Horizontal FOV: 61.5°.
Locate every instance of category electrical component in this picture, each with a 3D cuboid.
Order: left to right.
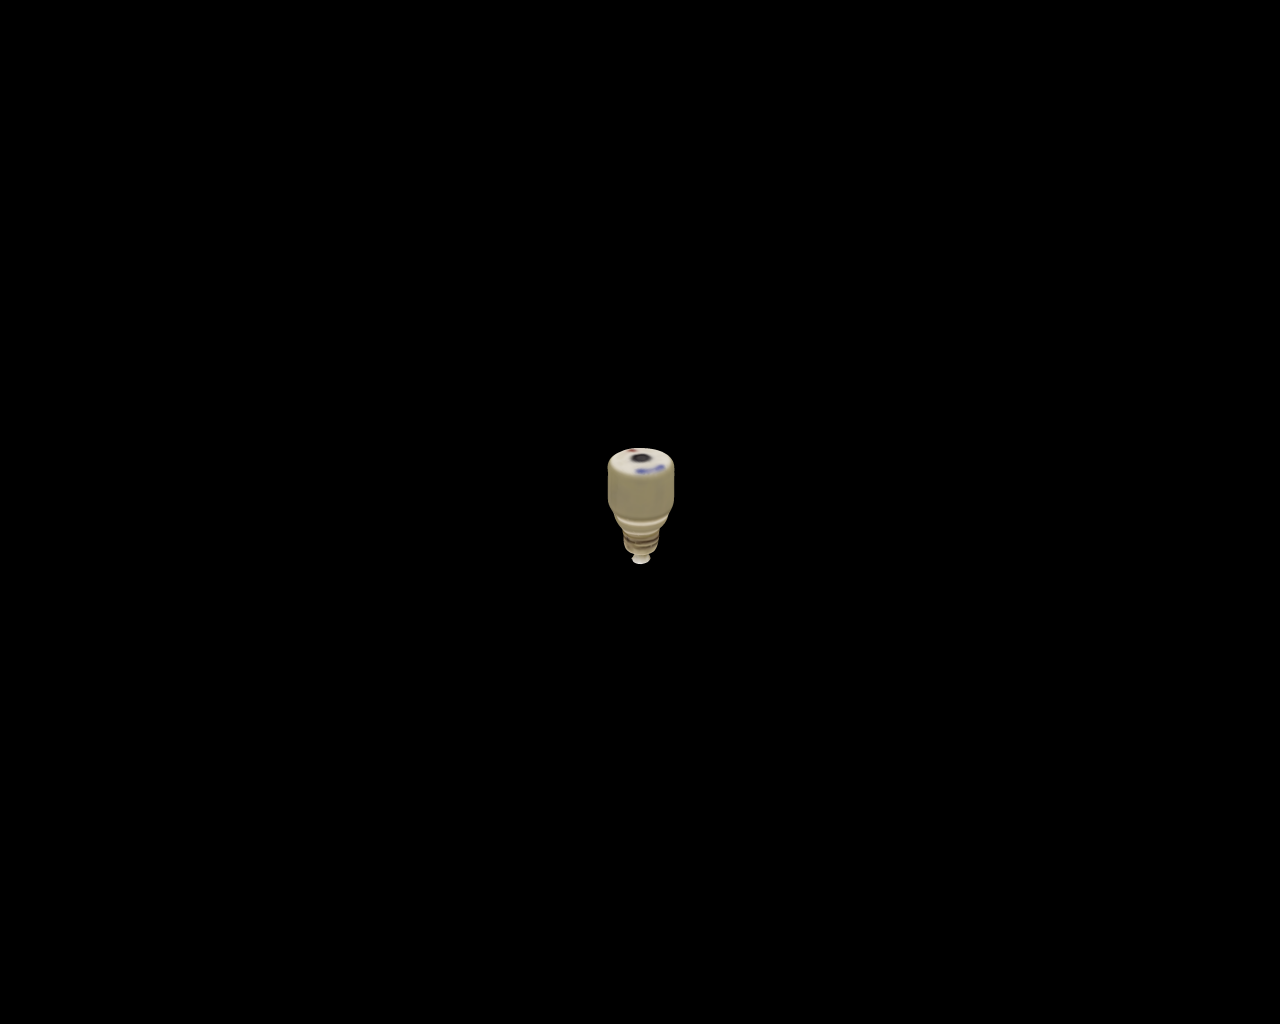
[{"bbox_3d":[0.001,-0.003,0.650,0.040,0.078,0.040,0,29,0],"label":"electrical component"}]
